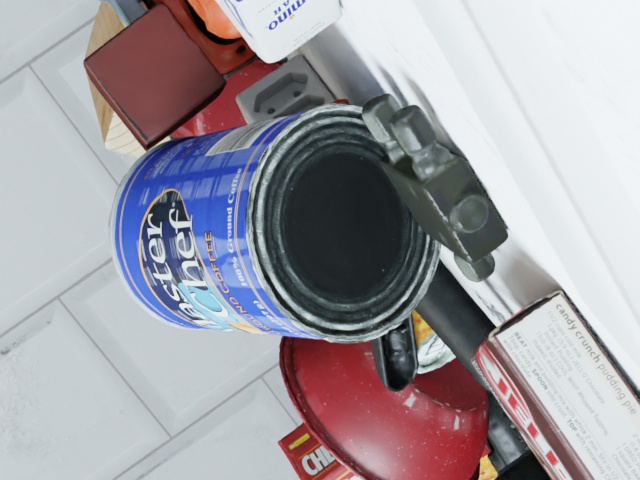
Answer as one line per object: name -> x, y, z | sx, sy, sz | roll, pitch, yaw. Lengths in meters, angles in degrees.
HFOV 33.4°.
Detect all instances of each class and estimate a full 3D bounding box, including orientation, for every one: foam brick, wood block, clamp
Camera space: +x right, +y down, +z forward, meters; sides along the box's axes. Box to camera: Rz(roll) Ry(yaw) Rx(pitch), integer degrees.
foam brick -> -0.087, -0.084, 0.558 | 0.053, 0.051, 0.078 | 53, 174, -8
wood block -> -0.127, -0.139, 0.851 | 0.090, 0.090, 0.206 | 14, -159, -22
clamp -> 0.147, 0.164, 0.781 | 0.210, 0.036, 0.164 | 56, 177, 17
clamp -> 0.042, 0.009, 0.552 | 0.120, 0.039, 0.171 | -3, 115, 56

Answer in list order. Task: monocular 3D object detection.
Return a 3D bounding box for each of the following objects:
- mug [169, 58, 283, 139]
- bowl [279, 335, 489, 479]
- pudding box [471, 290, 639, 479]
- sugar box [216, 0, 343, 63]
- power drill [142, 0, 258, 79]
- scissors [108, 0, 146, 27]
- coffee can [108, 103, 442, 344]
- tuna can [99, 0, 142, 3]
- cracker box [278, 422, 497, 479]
mug -> -0.064, -0.079, 0.723 | 0.093, 0.117, 0.082 | 44, 177, -25
bowl -> 0.055, 0.091, 0.689 | 0.162, 0.055, 0.162 | 29, -151, -18
pudding box -> 0.108, 0.080, 0.429 | 0.113, 0.039, 0.090 | 54, 177, 12
sugar box -> -0.043, -0.136, 0.367 | 0.093, 0.048, 0.176 | 54, 176, 16
power drill -> -0.083, -0.166, 0.558 | 0.184, 0.057, 0.187 | 55, 177, 4
scissors -> -0.120, -0.150, 0.607 | 0.096, 0.016, 0.201 | 49, 173, 44
coffee can -> -0.026, -0.005, 0.508 | 0.141, 0.102, 0.102 | -3, 126, 56
tuna can -> -0.124, -0.193, 0.663 | 0.086, 0.086, 0.034 | 57, 179, -37
cracker box -> 0.087, 0.198, 0.903 | 0.072, 0.164, 0.213 | 49, 174, 49
